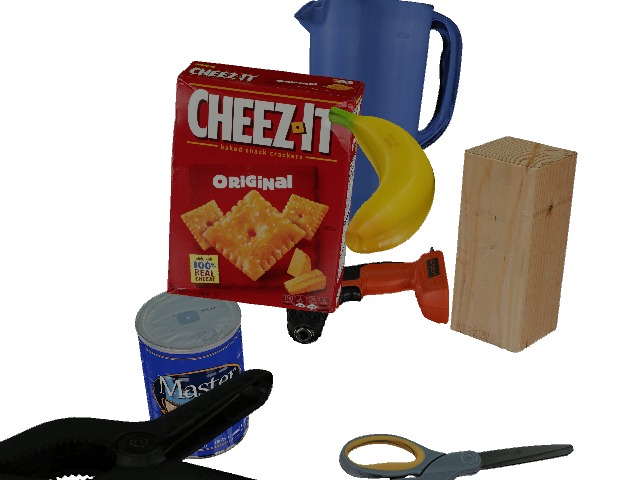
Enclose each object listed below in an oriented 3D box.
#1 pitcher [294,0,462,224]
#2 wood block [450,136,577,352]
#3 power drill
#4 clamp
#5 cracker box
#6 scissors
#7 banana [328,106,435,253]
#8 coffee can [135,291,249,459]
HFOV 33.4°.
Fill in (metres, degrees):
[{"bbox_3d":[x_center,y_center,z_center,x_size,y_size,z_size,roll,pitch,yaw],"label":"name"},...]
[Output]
[{"bbox_3d":[0.058,-0.140,1.153,0.149,0.243,0.144,8,11,25],"label":"pitcher"},{"bbox_3d":[0.208,0.003,1.155,0.090,0.206,0.090,19,26,37],"label":"wood block"},{"bbox_3d":[0.054,0.062,1.241,0.187,0.057,0.184,0,28,3],"label":"power drill"},{"bbox_3d":[-0.096,0.120,0.584,0.209,0.036,0.165,-1,21,-14],"label":"clamp"},{"bbox_3d":[-0.053,-0.047,0.990,0.164,0.214,0.072,8,22,5],"label":"cracker box"},{"bbox_3d":[0.115,0.198,0.876,0.201,0.016,0.096,6,43,-3],"label":"scissors"},{"bbox_3d":[0.044,-0.040,0.724,0.069,0.037,0.198,0,28,-3],"label":"banana"},{"bbox_3d":[-0.126,0.132,1.068,0.103,0.140,0.103,-1,32,1],"label":"coffee can"}]
